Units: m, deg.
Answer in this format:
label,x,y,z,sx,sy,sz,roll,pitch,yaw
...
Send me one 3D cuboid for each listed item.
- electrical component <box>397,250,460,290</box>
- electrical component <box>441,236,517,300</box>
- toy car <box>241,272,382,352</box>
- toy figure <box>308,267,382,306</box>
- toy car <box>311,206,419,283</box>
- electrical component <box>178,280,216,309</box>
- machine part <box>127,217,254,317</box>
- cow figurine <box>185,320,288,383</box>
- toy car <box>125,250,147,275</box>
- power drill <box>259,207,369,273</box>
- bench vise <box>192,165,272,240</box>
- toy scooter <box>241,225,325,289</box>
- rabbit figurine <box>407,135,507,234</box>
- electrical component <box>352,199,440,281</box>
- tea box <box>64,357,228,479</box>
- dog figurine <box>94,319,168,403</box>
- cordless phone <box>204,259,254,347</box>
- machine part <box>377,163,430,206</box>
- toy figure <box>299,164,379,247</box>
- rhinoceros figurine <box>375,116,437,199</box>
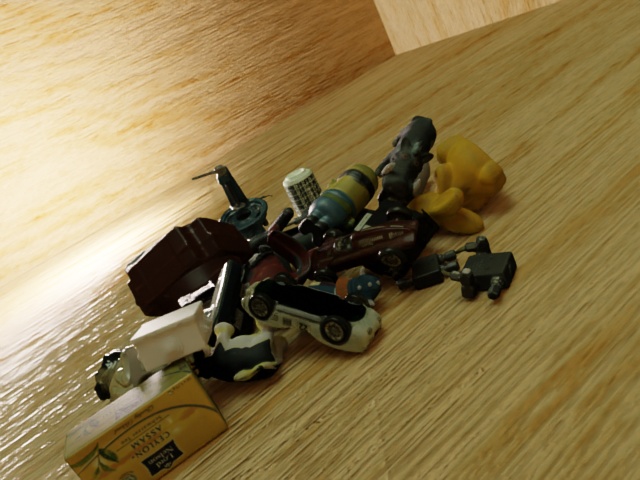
label,x,y,z,sx,sy,sz,roll,pitch,yaw
electrical component,0.157,0.044,0.789,0.094,0.021,0.063,-22,20,15
electrical component,0.211,0.037,0.705,0.078,0.045,0.102,-9,27,44
toy car,-0.015,0.097,0.740,0.202,0.056,0.073,13,32,25
toy figure,0.025,0.085,0.797,0.155,0.064,0.058,-19,7,24
toy car,0.060,0.009,0.808,0.202,0.053,0.089,-20,42,46
electrical component,-0.225,0.136,0.976,0.119,0.074,0.048,-36,21,-13
machine part,-0.242,0.052,1.012,0.201,0.087,0.201,-40,-16,13
cow figurine,-0.135,0.170,0.765,0.167,0.068,0.098,-12,30,10
toy car,-0.338,0.097,1.161,0.162,0.102,0.109,29,53,13
power drill,-0.002,-0.003,1.027,0.207,0.085,0.232,-40,27,-19
bench vise,-0.187,-0.082,1.253,0.129,0.240,0.224,-22,36,4
toy scooter,-0.067,0.044,0.900,0.184,0.135,0.075,-35,-13,-37
rabbit figurine,0.223,-0.069,0.898,0.173,0.121,0.162,-38,27,13
electrical component,0.109,-0.004,0.866,0.115,0.058,0.134,-50,29,-7
tea box,-0.216,0.238,0.673,0.170,0.098,0.068,-35,20,-16
dog figurine,-0.296,0.231,0.824,0.190,0.121,0.172,-33,11,28
cordless phone,-0.205,0.121,0.907,0.184,0.088,0.147,-16,43,21
machine part,0.171,-0.109,1.071,0.079,0.079,0.243,-16,22,28
toy figure,0.040,-0.064,0.949,0.089,0.082,0.180,-25,15,49
rhinoceros figurine,0.155,-0.138,0.930,0.112,0.073,0.190,-46,11,52
